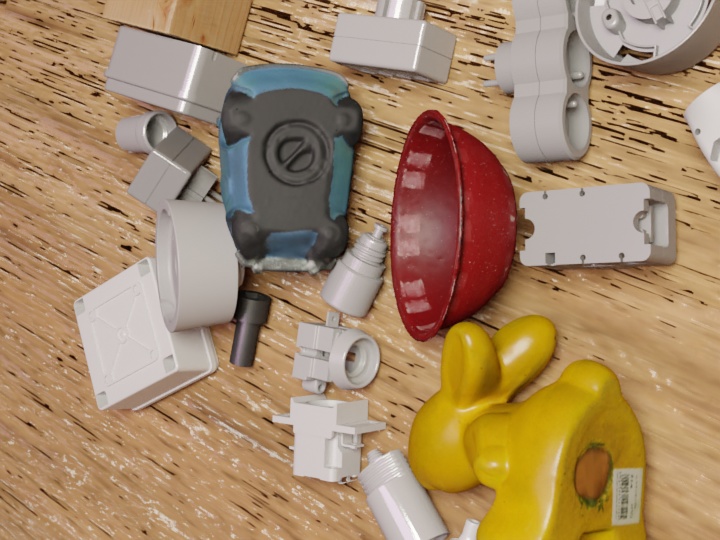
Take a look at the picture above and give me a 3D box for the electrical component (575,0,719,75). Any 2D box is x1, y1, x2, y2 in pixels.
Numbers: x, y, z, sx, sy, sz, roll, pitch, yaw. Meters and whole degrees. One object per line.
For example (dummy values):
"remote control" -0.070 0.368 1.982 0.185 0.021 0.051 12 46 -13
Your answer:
"electrical component" 0.191 -0.175 0.696 0.099 0.064 0.099 -3 85 35

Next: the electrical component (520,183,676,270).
"electrical component" 0.159 -0.027 0.713 0.089 0.056 0.050 -3 85 35

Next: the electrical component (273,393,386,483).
"electrical component" -0.025 0.132 0.842 0.081 0.042 0.063 2 91 36

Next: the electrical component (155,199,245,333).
"electrical component" -0.128 -0.005 0.876 0.108 0.060 0.108 177 90 -70

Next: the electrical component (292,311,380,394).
"electrical component" -0.018 0.067 0.840 0.055 0.048 0.066 9 92 43

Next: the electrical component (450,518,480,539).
"electrical component" 0.073 0.209 0.771 0.035 0.035 0.061 20 96 35

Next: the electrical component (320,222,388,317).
"electrical component" 0.000 0.000 0.834 0.040 0.040 0.078 35 106 32

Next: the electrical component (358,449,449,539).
"electrical component" 0.028 0.170 0.800 0.043 0.043 0.081 -42 65 26

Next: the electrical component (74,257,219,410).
"electrical component" -0.191 0.058 0.957 0.109 0.056 0.108 -28 71 31

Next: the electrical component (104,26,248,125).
"electrical component" -0.158 -0.167 0.937 0.113 0.078 0.057 21 96 35

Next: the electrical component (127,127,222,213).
"electrical component" -0.148 -0.076 0.931 0.076 0.083 0.047 34 110 -8

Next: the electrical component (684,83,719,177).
"electrical component" 0.253 -0.087 0.659 0.079 0.043 0.077 -38 66 27

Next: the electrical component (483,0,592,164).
"electrical component" 0.119 -0.143 0.753 0.074 0.052 0.138 -1 86 36

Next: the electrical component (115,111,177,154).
"electrical component" -0.196 -0.125 0.985 0.046 0.040 0.040 4 89 41

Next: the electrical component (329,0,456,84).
"electrical component" 0.029 -0.188 0.824 0.083 0.047 0.075 15 95 36
